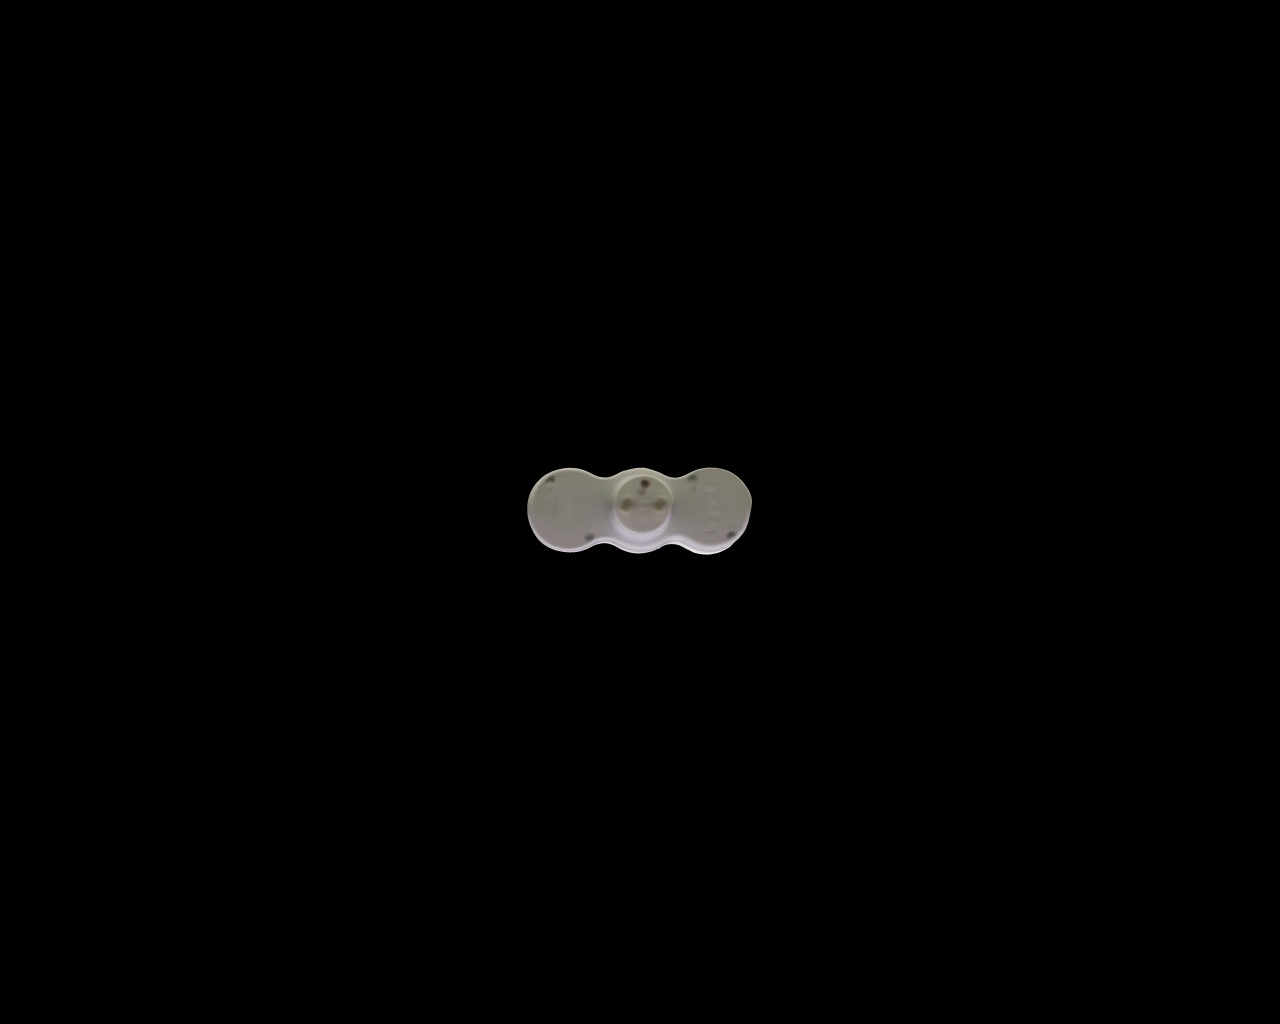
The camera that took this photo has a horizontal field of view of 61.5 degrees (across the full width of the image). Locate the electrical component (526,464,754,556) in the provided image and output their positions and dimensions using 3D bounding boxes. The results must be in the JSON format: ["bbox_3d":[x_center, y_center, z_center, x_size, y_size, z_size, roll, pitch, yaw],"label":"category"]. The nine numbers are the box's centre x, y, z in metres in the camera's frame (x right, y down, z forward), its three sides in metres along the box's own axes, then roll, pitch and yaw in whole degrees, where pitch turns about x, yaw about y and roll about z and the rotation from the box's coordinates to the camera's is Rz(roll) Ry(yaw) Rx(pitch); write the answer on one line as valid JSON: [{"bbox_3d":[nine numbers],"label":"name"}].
[{"bbox_3d":[0.001,-0.003,0.650,0.138,0.052,0.073,1,-7,-5],"label":"electrical component"}]
